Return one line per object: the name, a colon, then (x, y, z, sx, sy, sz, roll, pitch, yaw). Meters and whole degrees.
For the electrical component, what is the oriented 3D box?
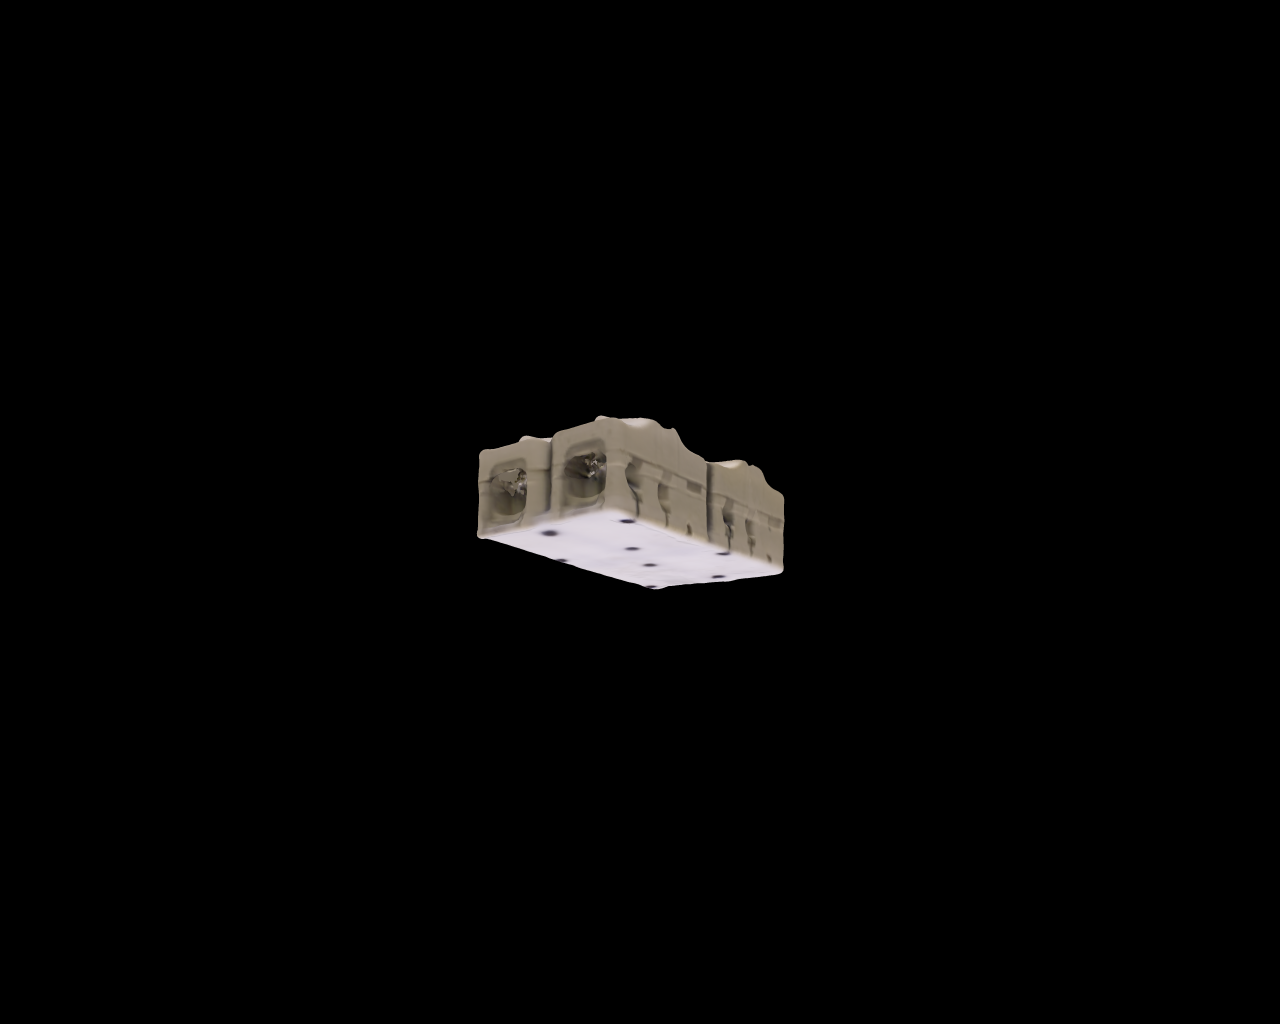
electrical component: (0.001, -0.003, 0.650, 0.105, 0.060, 0.186, -11, -19, 34)
